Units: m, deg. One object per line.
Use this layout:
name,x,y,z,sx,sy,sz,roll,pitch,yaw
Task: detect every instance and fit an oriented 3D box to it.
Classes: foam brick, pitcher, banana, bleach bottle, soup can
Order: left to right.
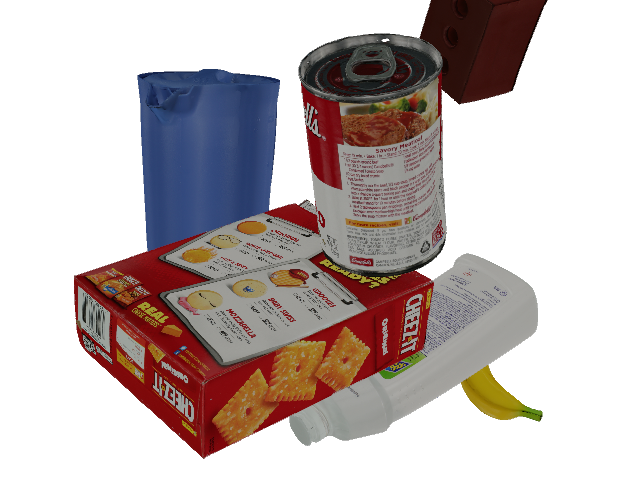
pitcher,-0.103,-0.044,1.033,0.149,0.243,0.145,-2,15,-16
soup can,0.028,-0.042,0.527,0.068,0.102,0.068,-5,35,3
bleach bottle,0.074,0.101,0.942,0.250,0.068,0.103,-28,36,-29
foam brick,0.102,-0.137,0.691,0.051,0.078,0.053,-20,52,-32
banana,0.194,0.157,1.256,0.069,0.037,0.198,10,25,-16

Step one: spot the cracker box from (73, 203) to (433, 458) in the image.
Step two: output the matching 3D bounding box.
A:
cracker box,-0.049,0.057,0.793,0.213,0.072,0.164,-20,36,-37

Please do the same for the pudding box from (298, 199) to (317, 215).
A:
pudding box,-0.047,0.009,1.303,0.039,0.090,0.113,35,32,9
